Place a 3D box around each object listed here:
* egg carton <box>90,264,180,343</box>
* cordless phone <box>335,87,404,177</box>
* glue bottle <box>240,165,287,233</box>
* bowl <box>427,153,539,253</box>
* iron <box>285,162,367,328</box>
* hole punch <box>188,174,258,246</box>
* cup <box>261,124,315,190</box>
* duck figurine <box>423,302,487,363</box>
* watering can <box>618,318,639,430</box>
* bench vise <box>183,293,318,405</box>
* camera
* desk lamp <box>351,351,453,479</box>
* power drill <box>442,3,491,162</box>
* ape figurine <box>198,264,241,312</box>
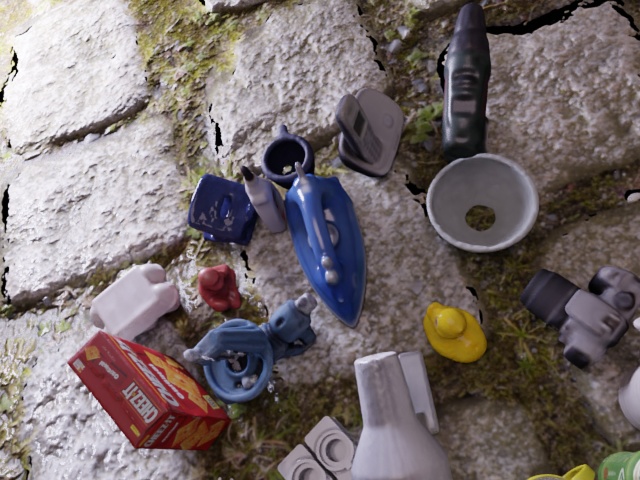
[{"bbox_3d":[-0.317,0.113,0.983,0.150,0.069,0.107,-41,65,-4],"label":"egg carton"},{"bbox_3d":[0.076,-0.203,0.948,0.094,0.185,0.148,9,71,17],"label":"cordless phone"},{"bbox_3d":[-0.097,-0.076,0.947,0.037,0.173,0.078,-18,66,7],"label":"glue bottle"},{"bbox_3d":[0.255,-0.048,0.904,0.167,0.075,0.167,-5,68,12],"label":"bowl"},{"bbox_3d":[0.008,0.003,0.907,0.118,0.142,0.258,-19,66,6],"label":"iron"},{"bbox_3d":[-0.165,-0.054,1.000,0.101,0.091,0.109,7,71,16],"label":"hole punch"},{"bbox_3d":[-0.049,-0.134,1.002,0.091,0.095,0.117,-15,66,8],"label":"cup"},{"bbox_3d":[0.197,0.131,0.841,0.077,0.086,0.104,-46,66,-6],"label":"duck figurine"},{"bbox_3d":[0.437,0.180,0.703,0.101,0.194,0.172,-38,65,-3],"label":"watering can"},{"bbox_3d":[-0.106,0.141,0.837,0.121,0.220,0.207,28,78,22],"label":"bench vise"},{"bbox_3d":[0.367,0.087,0.809,0.136,0.101,0.143,38,81,24],"label":"camera"},{"bbox_3d":[0.097,0.237,0.753,0.118,0.214,0.203,-14,66,9],"label":"desk lamp"},{"bbox_3d":[0.230,-0.217,0.903,0.075,0.209,0.230,3,70,15],"label":"power drill"},{"bbox_3d":[-0.173,0.074,0.951,0.076,0.092,0.078,19,74,20],"label":"ape figurine"}]
